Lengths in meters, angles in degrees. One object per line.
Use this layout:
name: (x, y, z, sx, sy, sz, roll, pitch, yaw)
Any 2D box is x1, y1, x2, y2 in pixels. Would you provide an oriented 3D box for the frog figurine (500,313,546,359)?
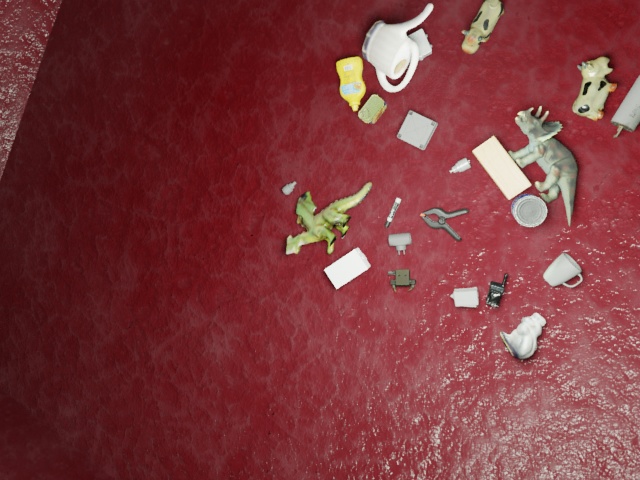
frog figurine: (0.717, 0.334, 1.779, 0.159, 0.125, 0.135, -29, 120, 10)

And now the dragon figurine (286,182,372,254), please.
dragon figurine: (0.006, -0.100, 1.988, 0.245, 0.121, 0.409, 35, 95, 20)

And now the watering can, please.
watering can: (0.263, -0.688, 1.785, 0.227, 0.105, 0.339, 45, 139, 25)
